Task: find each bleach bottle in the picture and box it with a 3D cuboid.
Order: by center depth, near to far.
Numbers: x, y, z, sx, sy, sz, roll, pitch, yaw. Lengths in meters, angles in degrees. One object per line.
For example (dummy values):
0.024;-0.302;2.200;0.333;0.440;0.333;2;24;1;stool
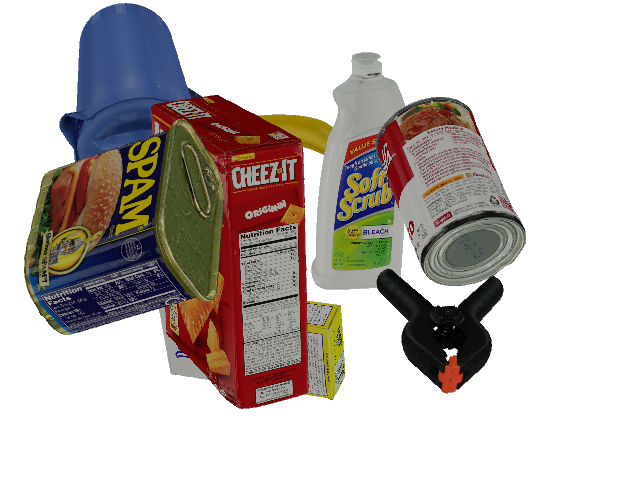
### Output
0.040;-0.073;1.135;0.102;0.251;0.068;-3;24;-4;bleach bottle

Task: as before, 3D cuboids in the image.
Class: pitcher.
-0.195;-0.155;1.167;0.145;0.149;0.243;-22;41;4;pitcher

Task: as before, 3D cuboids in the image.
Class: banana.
-0.056;-0.127;1.305;0.198;0.037;0.069;7;39;17;banana

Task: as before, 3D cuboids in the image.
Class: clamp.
0.122;0.075;0.967;0.120;0.039;0.171;-6;32;-4;clamp

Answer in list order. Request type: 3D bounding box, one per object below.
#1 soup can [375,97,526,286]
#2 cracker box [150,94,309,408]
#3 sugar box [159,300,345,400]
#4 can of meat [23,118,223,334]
0.081;-0.031;0.670;0.068;0.102;0.068;-11;-38;-9;soup can
-0.077;0.006;0.865;0.072;0.214;0.164;-12;24;-25;cracker box
-0.066;0.098;1.050;0.176;0.093;0.048;9;35;18;sugar box
-0.101;-0.006;0.557;0.084;0.102;0.057;-17;-47;16;can of meat
